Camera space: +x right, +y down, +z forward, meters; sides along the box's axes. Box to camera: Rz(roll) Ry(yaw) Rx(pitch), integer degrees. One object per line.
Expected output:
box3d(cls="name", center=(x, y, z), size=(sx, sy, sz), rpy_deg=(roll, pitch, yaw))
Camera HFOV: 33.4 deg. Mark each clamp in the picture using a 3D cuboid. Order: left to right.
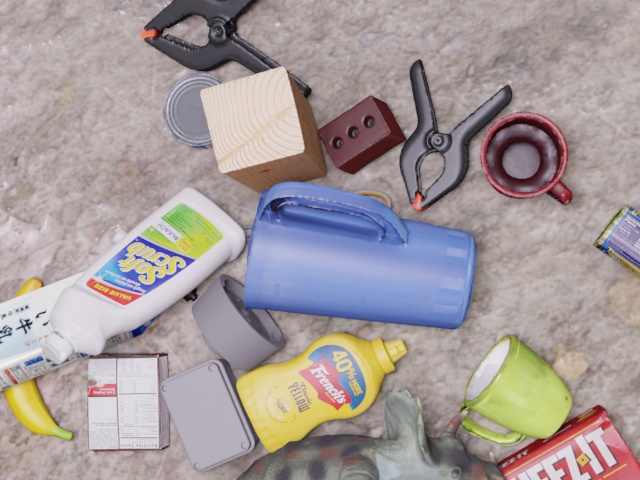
box3d(cls="clamp", center=(-0.106, -0.234, 1.236), size=(0.210, 0.036, 0.164), rpy_deg=(-6, 104, 21))
box3d(cls="clamp", center=(0.130, -0.120, 1.213), size=(0.120, 0.039, 0.171), rpy_deg=(29, 93, 22))

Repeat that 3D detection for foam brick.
box3d(cls="foam brick", center=(0.047, -0.118, 1.204), size=(0.078, 0.051, 0.053), rpy_deg=(-33, 74, 20))

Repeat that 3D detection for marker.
box3d(cls="marker", center=(-0.192, 0.031, 1.255), size=(0.121, 0.020, 0.020), rpy_deg=(39, 92, 8))

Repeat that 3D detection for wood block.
box3d(cls="wood block", center=(-0.054, -0.112, 1.151), size=(0.091, 0.206, 0.090), rpy_deg=(-14, 86, 5))

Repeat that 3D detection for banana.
box3d(cls="banana", center=(-0.344, 0.147, 1.262), size=(0.069, 0.037, 0.198), rpy_deg=(-12, 87, -11))

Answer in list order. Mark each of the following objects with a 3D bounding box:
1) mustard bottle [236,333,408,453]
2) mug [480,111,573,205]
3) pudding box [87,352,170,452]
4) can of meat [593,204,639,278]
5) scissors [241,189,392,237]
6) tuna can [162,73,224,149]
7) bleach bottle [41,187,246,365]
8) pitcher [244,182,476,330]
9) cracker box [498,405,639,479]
box3d(cls="mustard bottle", center=(0.009, 0.159, 1.203), size=(0.191, 0.058, 0.096), rpy_deg=(-26, 88, 5))
box3d(cls="mug", center=(0.231, -0.081, 1.175), size=(0.117, 0.081, 0.093), rpy_deg=(40, 92, 7))
box3d(cls="pudding box", center=(-0.223, 0.188, 1.241), size=(0.090, 0.039, 0.113), rpy_deg=(-2, 89, 8))
box3d(cls="can of meat", center=(0.345, 0.008, 1.148), size=(0.084, 0.102, 0.057), rpy_deg=(36, 93, 10))
box3d(cls="scissors", center=(-0.008, 0.002, 1.235), size=(0.202, 0.016, 0.096), rpy_deg=(-19, 85, 6))
box3d(cls="tuna can", center=(-0.139, -0.150, 1.250), size=(0.086, 0.033, 0.086), rpy_deg=(0, 87, 7))
box3d(cls="bleach bottle", center=(-0.197, 0.049, 1.164), size=(0.102, 0.068, 0.250), rpy_deg=(40, 56, 7))
box3d(cls="pitcher", center=(0.042, 0.020, 1.150), size=(0.243, 0.149, 0.145), rpy_deg=(8, 93, 3))
box3d(cls="cracker box", center=(0.293, 0.313, 1.153), size=(0.164, 0.072, 0.214), rpy_deg=(-32, 83, 4))
